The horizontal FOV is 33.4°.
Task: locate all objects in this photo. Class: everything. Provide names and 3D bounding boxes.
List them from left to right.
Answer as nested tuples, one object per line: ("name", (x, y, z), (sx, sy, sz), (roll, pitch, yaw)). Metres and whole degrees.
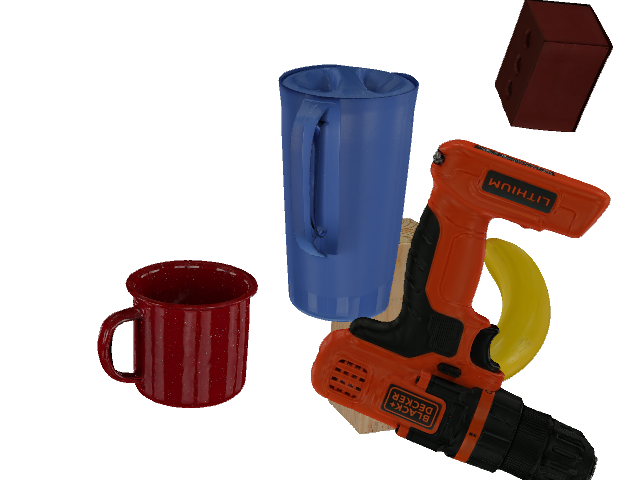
("mug", (-0.103, 0.069, 0.759), (0.117, 0.081, 0.093), (-10, 23, -36))
("pitcher", (0.019, -0.043, 1.047), (0.149, 0.243, 0.145), (-7, 24, -21))
("wood block", (0.069, 0.088, 1.133), (0.090, 0.206, 0.091), (-4, 17, -21))
("power drill", (0.105, 0.045, 0.649), (0.184, 0.188, 0.057), (21, 10, 5))
("banana", (0.149, 0.053, 0.850), (0.070, 0.037, 0.197), (5, 34, 16))
("foam brick", (0.163, -0.123, 0.755), (0.051, 0.053, 0.078), (1, -45, -12))
